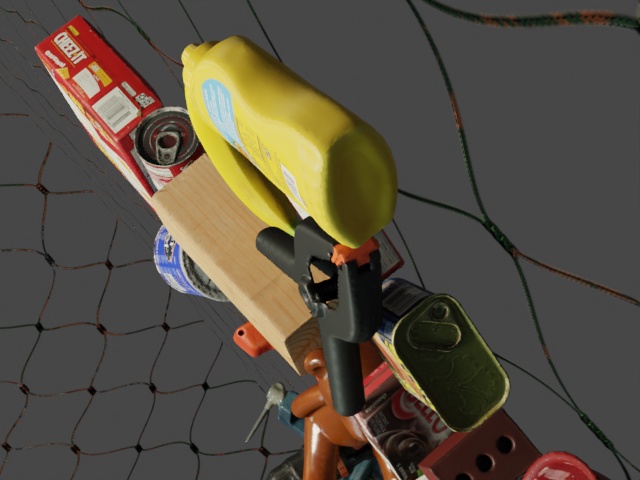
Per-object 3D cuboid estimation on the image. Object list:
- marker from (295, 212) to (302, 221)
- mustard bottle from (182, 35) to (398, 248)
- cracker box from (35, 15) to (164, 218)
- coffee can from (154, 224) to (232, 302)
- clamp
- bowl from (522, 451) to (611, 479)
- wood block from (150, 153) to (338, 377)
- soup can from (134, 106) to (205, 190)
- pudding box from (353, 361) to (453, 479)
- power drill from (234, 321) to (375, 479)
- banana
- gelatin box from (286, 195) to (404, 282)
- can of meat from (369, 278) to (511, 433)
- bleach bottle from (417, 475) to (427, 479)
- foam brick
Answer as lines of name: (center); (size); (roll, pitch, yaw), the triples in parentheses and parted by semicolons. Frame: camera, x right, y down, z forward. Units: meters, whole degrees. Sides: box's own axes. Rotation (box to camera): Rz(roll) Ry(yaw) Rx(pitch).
marker: (-0.006, 0.001, 0.943); (0.121, 0.020, 0.020); (44, 168, 27)
mustard bottle: (-0.032, -0.078, 0.683); (0.192, 0.058, 0.096); (41, 165, 37)
cracker box: (-0.218, -0.130, 1.211); (0.164, 0.072, 0.213); (46, 169, 24)
coffee can: (-0.121, 0.014, 1.187); (0.103, 0.102, 0.140); (53, 164, -13)
clamp: (0.001, 0.029, 0.770); (0.164, 0.036, 0.210); (60, 162, 19)
bowl: (0.184, 0.224, 0.717); (0.162, 0.055, 0.162); (-176, 90, -74)
wood block: (-0.057, 0.016, 1.008); (0.206, 0.090, 0.090); (44, 168, 28)
soup can: (-0.141, -0.080, 1.079); (0.068, 0.068, 0.102); (45, 168, 24)
pudding box: (0.077, 0.140, 0.891); (0.039, 0.090, 0.113); (43, 167, 40)
power drill: (-0.012, 0.159, 1.112); (0.188, 0.184, 0.057); (57, 167, 13)
banana: (-0.066, -0.075, 0.896); (0.070, 0.037, 0.197); (9, 143, 46)
gelatin box: (0.016, -0.014, 0.783); (0.089, 0.030, 0.073); (55, 167, -20)
can of meat: (0.079, 0.079, 0.774); (0.102, 0.057, 0.084); (54, 171, -18)
bleach bottle: (0.094, 0.263, 0.995); (0.068, 0.102, 0.251); (35, 150, -6)
foam brick: (0.126, 0.177, 0.853); (0.053, 0.078, 0.051); (50, 171, 2)
